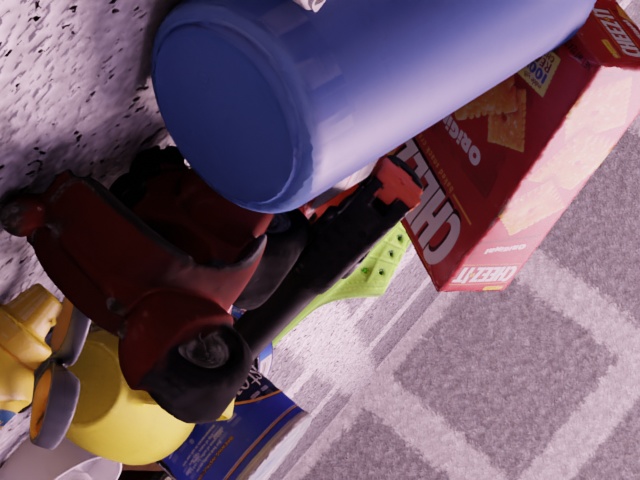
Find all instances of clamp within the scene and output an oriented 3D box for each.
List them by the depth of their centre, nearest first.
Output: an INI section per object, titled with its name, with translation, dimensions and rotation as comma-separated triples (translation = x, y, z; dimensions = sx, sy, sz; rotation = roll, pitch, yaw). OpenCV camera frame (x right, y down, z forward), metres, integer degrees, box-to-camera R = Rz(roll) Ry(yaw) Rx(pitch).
[clamp]
translation = 0.003, 0.010, 0.631
dimensions = 0.164, 0.036, 0.210
rotation = -50, -178, -19

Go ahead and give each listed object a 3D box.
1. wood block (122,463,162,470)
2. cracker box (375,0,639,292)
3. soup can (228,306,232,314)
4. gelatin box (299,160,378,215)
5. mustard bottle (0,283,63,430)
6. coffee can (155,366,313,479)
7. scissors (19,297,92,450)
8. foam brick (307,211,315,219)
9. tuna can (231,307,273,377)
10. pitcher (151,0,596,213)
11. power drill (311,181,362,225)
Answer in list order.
[wood block]
translation = -0.140, 0.227, 1.059
dimensions = 0.206, 0.091, 0.090
rotation = -45, 168, -20
[cracker box]
translation = 0.118, -0.092, 0.737
dimensions = 0.072, 0.164, 0.214
rotation = 0, 139, -31
[soup can]
translation = -0.083, 0.016, 0.667
dimensions = 0.068, 0.068, 0.102
rotation = -43, 166, -30
[gelatin box]
translation = -0.010, -0.060, 0.684
dimensions = 0.089, 0.073, 0.030
rotation = -34, 160, -52
[mustard bottle]
translation = -0.196, 0.097, 0.514
dimensions = 0.191, 0.058, 0.096
rotation = -49, 170, -10
[coffee can]
translation = -0.091, 0.124, 0.791
dimensions = 0.102, 0.140, 0.103
rotation = -47, 168, -14
[scissors]
translation = -0.152, 0.067, 0.604
dimensions = 0.202, 0.016, 0.096
rotation = -178, -75, -71
[foam brick]
translation = -0.044, -0.024, 0.728
dimensions = 0.053, 0.051, 0.078
rotation = -48, 168, -1
[tuna can]
translation = -0.081, 0.090, 0.858
dimensions = 0.086, 0.086, 0.033
rotation = -55, 169, 23
[pitcher]
translation = 0.026, -0.112, 0.564
dimensions = 0.242, 0.145, 0.149
rotation = -37, 151, -36
[power drill]
translation = -0.006, 0.001, 0.891
dimensions = 0.184, 0.057, 0.188
rotation = -43, 177, -37
